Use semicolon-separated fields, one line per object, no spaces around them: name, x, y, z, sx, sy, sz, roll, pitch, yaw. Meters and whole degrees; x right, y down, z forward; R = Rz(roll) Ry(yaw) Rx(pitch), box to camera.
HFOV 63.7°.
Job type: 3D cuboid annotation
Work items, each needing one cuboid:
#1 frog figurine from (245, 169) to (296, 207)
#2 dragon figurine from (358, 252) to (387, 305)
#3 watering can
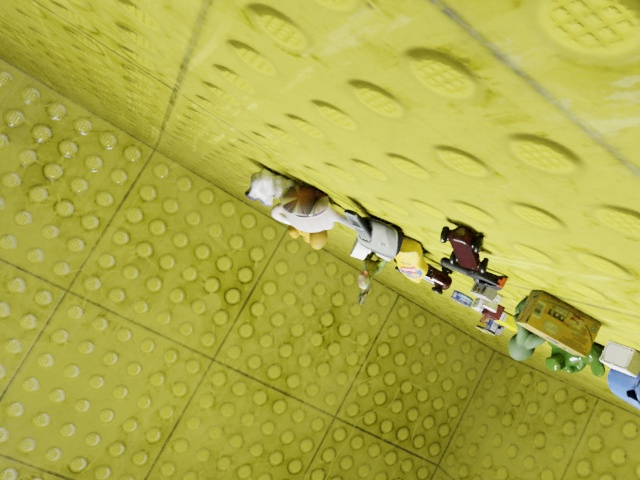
frog figurine;-0.150;-0.184;1.696;0.158;0.126;0.135;-23;128;35
dragon figurine;0.211;0.164;2.236;0.122;0.245;0.406;22;171;13
watering can;0.005;-0.083;1.649;0.348;0.106;0.220;7;160;10
